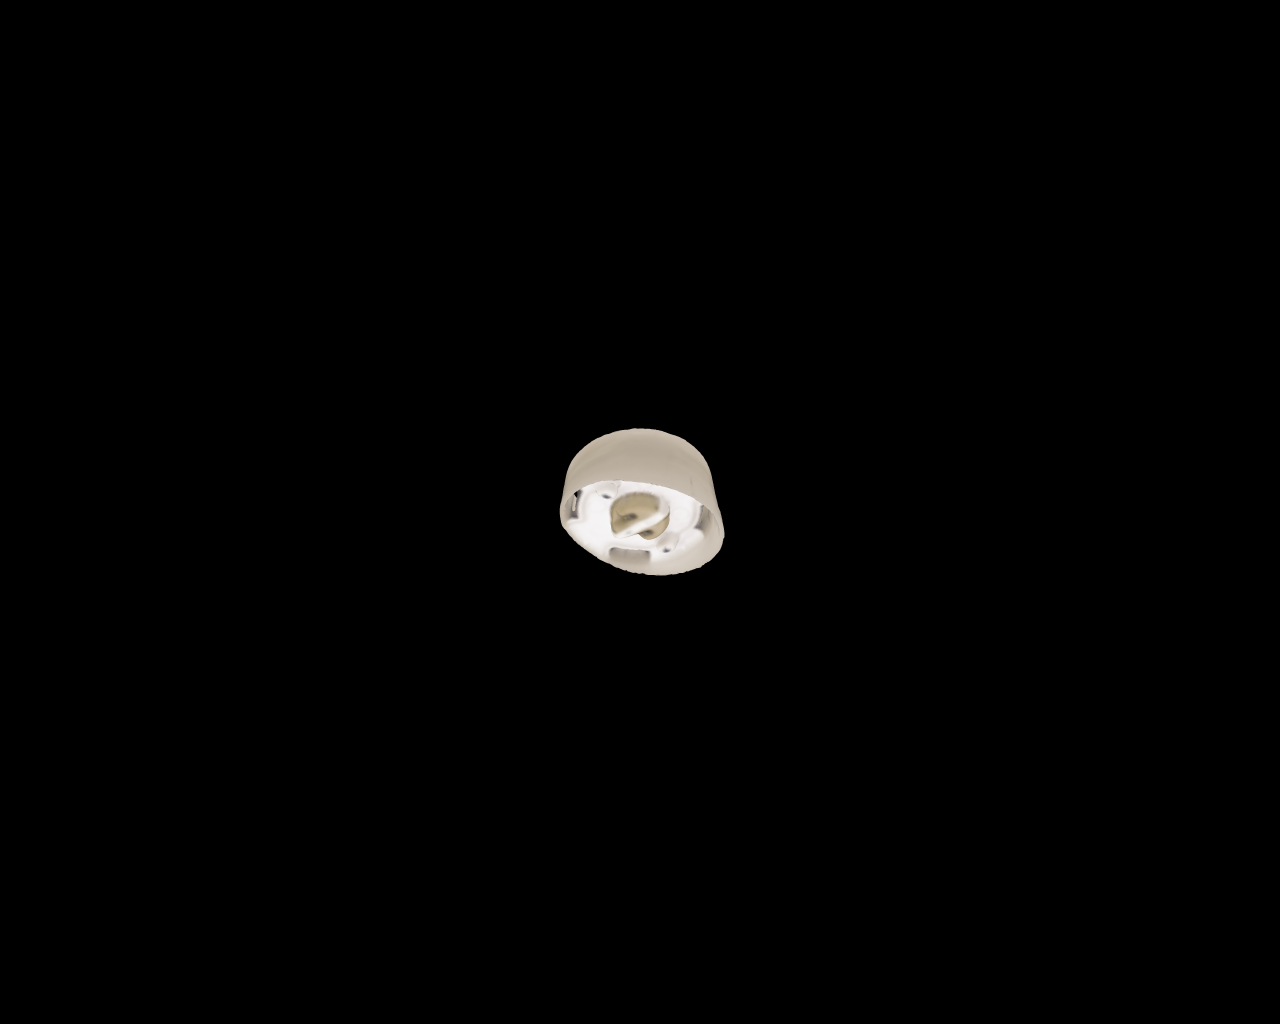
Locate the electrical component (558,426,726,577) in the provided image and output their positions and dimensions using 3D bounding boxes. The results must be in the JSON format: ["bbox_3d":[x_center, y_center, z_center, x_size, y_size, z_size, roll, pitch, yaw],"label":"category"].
[{"bbox_3d":[0.001,-0.003,0.650,0.099,0.064,0.099,0,-43,0],"label":"electrical component"}]
